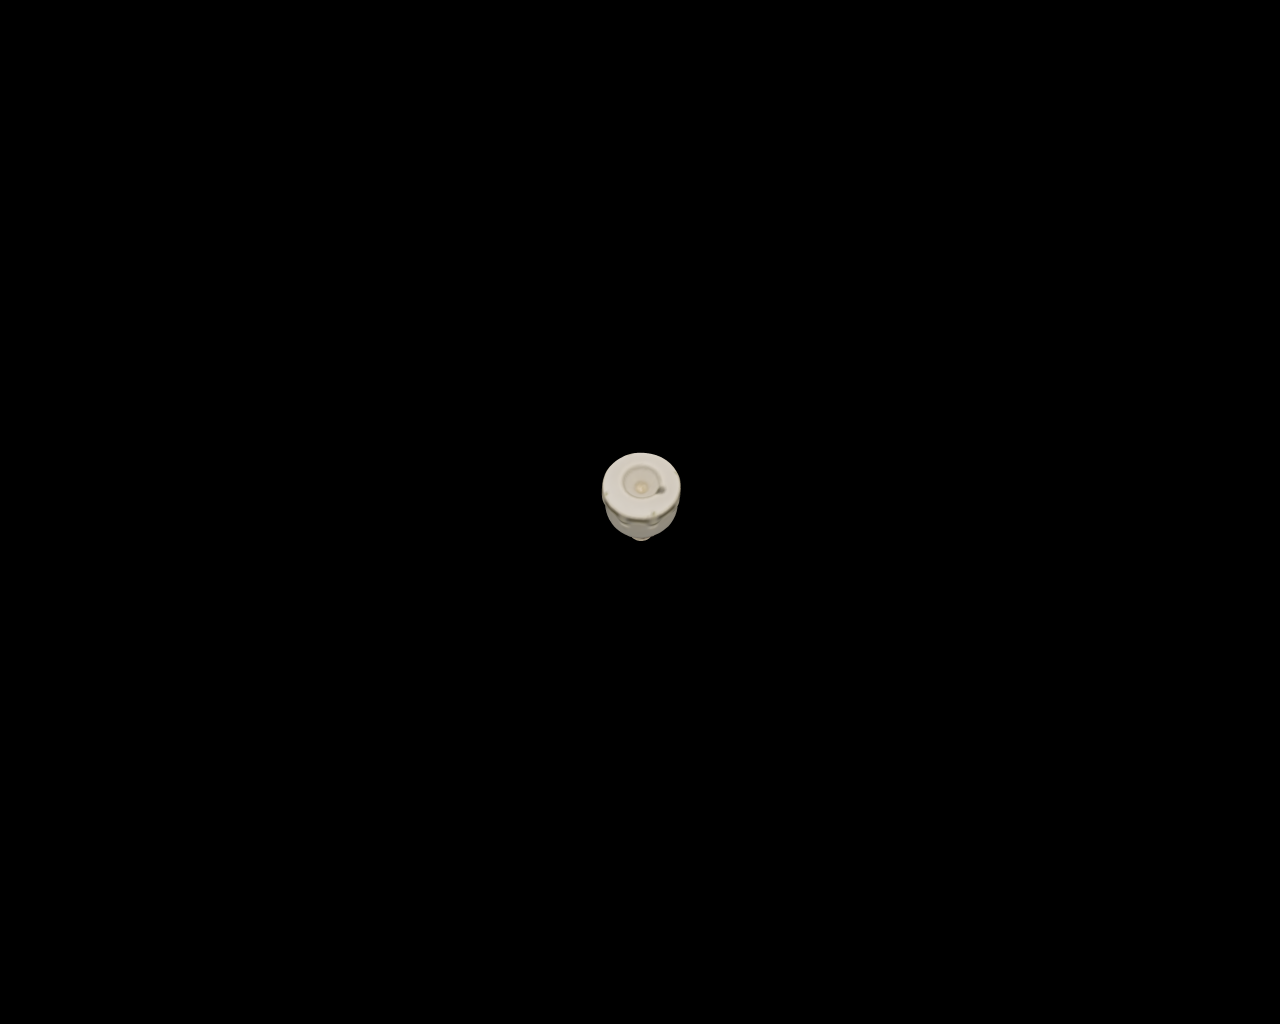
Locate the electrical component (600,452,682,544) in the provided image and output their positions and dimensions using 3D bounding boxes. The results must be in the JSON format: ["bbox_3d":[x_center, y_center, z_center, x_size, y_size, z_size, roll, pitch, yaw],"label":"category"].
[{"bbox_3d":[0.001,-0.003,0.650,0.048,0.048,0.062,0,-31,0],"label":"electrical component"}]
